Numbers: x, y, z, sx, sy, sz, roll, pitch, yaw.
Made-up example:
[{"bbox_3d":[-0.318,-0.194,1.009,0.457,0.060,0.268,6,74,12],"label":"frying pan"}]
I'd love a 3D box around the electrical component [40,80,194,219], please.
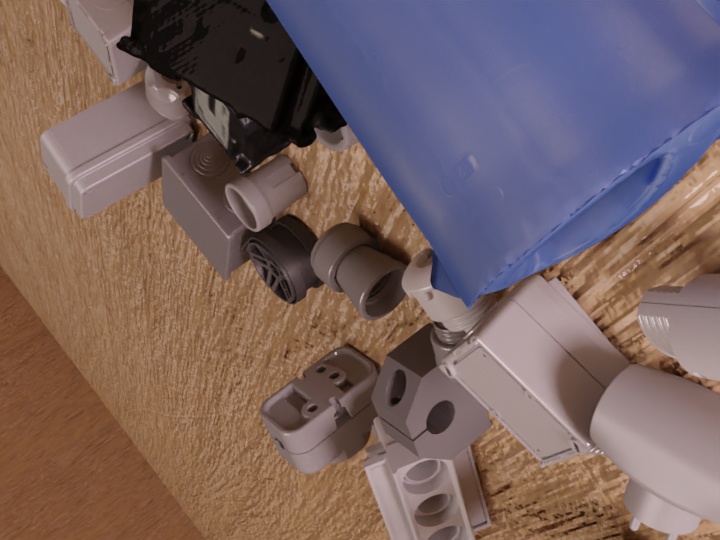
[{"bbox_3d":[-0.198,-0.100,0.885,0.057,0.113,0.078,55,160,6],"label":"electrical component"}]

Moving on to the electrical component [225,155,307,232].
[{"bbox_3d":[-0.066,-0.055,0.763,0.040,0.046,0.040,44,157,24],"label":"electrical component"}]

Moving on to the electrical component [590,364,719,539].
[{"bbox_3d":[0.147,0.096,0.504,0.077,0.043,0.079,31,122,35],"label":"electrical component"}]

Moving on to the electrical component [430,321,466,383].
[{"bbox_3d":[0.059,0.038,0.656,0.035,0.035,0.061,29,145,48],"label":"electrical component"}]

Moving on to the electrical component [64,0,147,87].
[{"bbox_3d":[-0.173,-0.184,0.782,0.061,0.061,0.096,53,167,4],"label":"electrical component"}]

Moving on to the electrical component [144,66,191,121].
[{"bbox_3d":[-0.138,-0.133,0.802,0.043,0.043,0.062,51,160,9],"label":"electrical component"}]

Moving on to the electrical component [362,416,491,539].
[{"bbox_3d":[0.049,0.163,0.827,0.063,0.079,0.121,-116,6,-50],"label":"electrical component"}]

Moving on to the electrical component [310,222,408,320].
[{"bbox_3d":[0.000,0.000,0.710,0.055,0.045,0.045,41,155,33],"label":"electrical component"}]

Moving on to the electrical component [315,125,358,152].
[{"bbox_3d":[-0.005,-0.095,0.570,0.055,0.047,0.055,44,157,24],"label":"electrical component"}]

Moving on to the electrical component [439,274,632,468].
[{"bbox_3d":[0.102,0.056,0.565,0.096,0.061,0.061,44,158,3],"label":"electrical component"}]

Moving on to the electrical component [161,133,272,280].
[{"bbox_3d":[-0.114,-0.052,0.868,0.099,0.048,0.099,50,159,12],"label":"electrical component"}]

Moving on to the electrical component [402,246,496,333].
[{"bbox_3d":[0.057,0.015,0.614,0.062,0.048,0.048,55,160,-20],"label":"electrical component"}]

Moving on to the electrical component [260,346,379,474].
[{"bbox_3d":[-0.026,0.116,0.873,0.054,0.095,0.059,31,149,46],"label":"electrical component"}]

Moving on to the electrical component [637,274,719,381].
[{"bbox_3d":[0.147,0.023,0.431,0.043,0.043,0.081,60,159,-15],"label":"electrical component"}]

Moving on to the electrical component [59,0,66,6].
[{"bbox_3d":[-0.209,-0.213,0.837,0.046,0.040,0.040,44,158,7],"label":"electrical component"}]
